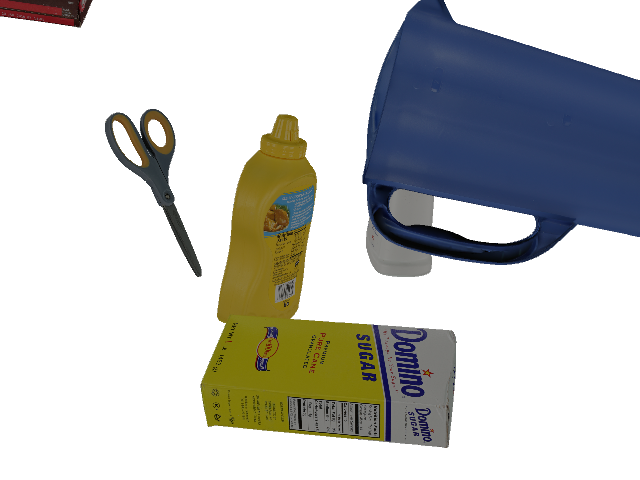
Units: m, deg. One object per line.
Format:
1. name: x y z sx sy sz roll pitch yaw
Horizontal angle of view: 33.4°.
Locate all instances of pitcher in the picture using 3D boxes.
1. pitcher: 0.154 -0.068 0.787 0.243 0.149 0.145 15 45 0

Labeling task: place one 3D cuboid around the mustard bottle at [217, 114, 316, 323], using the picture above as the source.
1. mustard bottle: -0.043 -0.019 0.962 0.058 0.192 0.096 21 22 29

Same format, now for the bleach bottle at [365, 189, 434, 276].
1. bleach bottle: 0.094 -0.093 1.140 0.068 0.251 0.102 1 26 -9

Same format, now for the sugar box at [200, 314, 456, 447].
1. sugar box: 0.009 0.100 0.781 0.176 0.048 0.093 1 31 10

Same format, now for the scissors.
1. scissors: -0.169 -0.065 1.206 0.016 0.201 0.096 -20 20 43

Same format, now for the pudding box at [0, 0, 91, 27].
1. pudding box: -0.234 -0.224 0.894 0.090 0.039 0.113 8 36 -5
